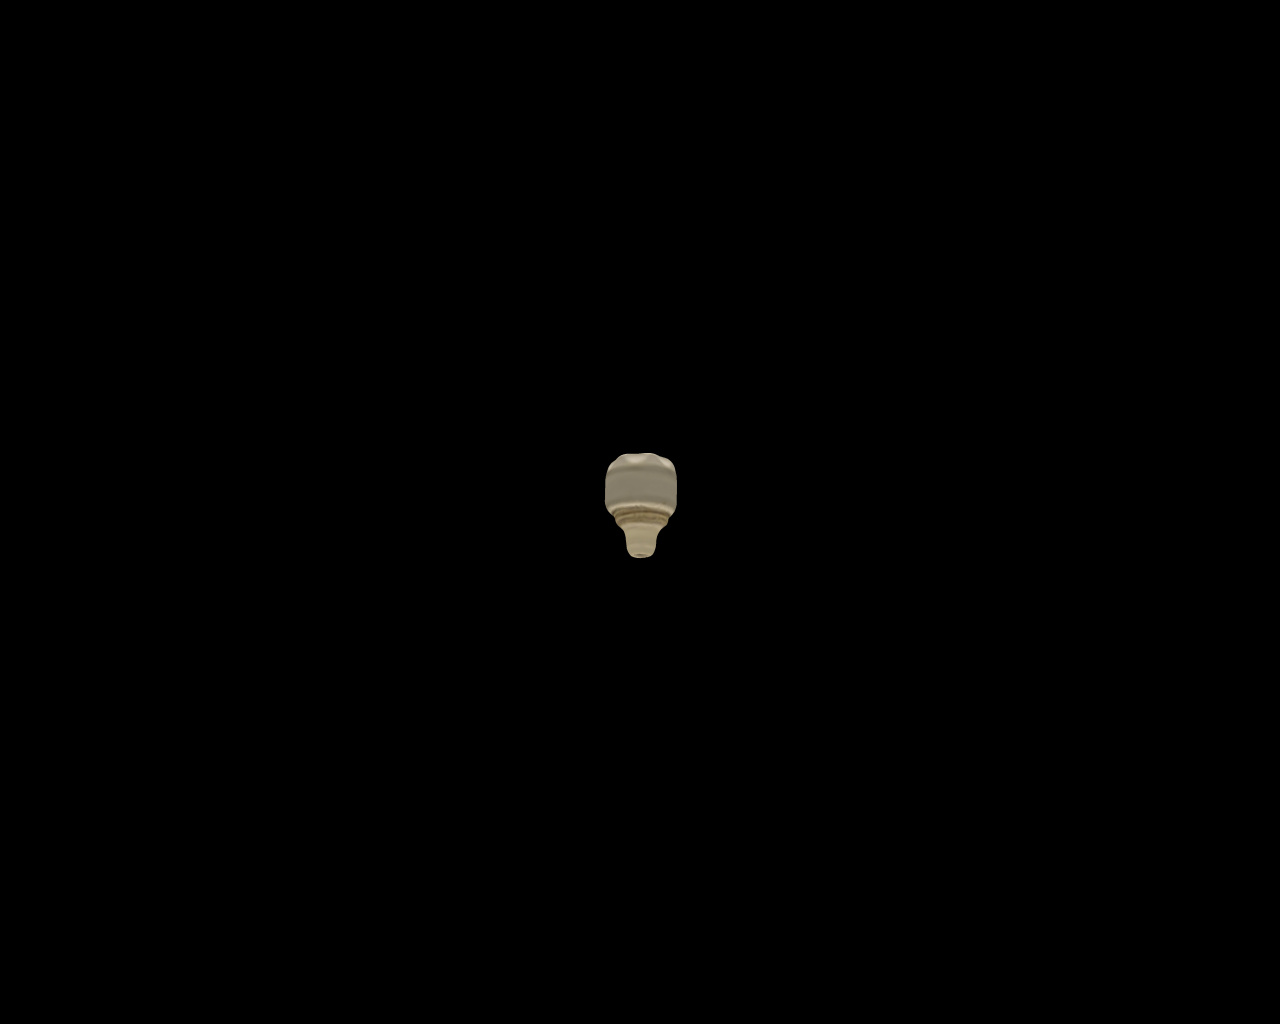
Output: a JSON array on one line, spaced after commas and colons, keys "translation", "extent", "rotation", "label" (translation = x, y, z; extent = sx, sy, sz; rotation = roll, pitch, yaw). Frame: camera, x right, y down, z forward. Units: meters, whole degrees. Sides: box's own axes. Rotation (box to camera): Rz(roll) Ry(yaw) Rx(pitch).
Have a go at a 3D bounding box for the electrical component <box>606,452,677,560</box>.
[{"translation": [0.001, -0.003, 0.650], "extent": [0.043, 0.062, 0.043], "rotation": [0, -15, 0], "label": "electrical component"}]
